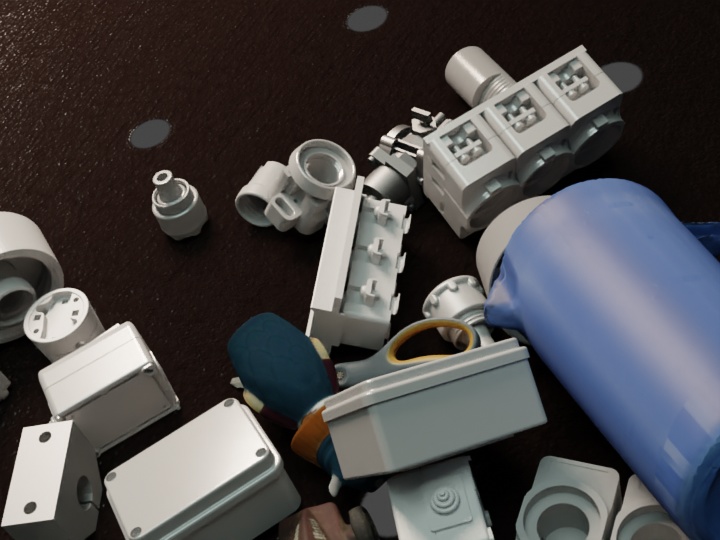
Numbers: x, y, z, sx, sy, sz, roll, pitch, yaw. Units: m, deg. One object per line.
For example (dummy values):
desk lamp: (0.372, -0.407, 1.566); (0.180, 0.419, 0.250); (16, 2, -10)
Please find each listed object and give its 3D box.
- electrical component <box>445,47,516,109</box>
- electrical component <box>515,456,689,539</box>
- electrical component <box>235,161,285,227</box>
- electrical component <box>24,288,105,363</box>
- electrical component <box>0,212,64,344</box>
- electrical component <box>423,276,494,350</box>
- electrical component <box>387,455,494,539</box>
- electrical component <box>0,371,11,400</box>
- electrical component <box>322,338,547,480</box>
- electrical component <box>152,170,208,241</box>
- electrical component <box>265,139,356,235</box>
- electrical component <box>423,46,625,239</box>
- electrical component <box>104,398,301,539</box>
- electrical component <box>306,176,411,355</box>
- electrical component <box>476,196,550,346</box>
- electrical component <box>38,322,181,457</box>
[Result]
electrical component: (0.113, -0.159, 0.950); (0.043, 0.043, 0.081); (-28, 48, -7)
electrical component: (0.133, 0.205, 0.614); (0.105, 0.060, 0.186); (8, 53, 24)
electrical component: (-0.081, -0.067, 0.936); (0.040, 0.040, 0.046); (7, 47, 23)
electrical component: (-0.238, 0.051, 0.877); (0.055, 0.047, 0.055); (-9, 48, 10)
electrical component: (-0.299, 0.013, 0.893); (0.108, 0.108, 0.060); (-36, 55, -14)
electrical component: (0.079, 0.038, 0.790); (0.048, 0.048, 0.062); (-27, 57, -6)
electrical component: (0.050, 0.161, 0.655); (0.061, 0.096, 0.061); (-17, 47, 4)
electrical component: (-0.352, 0.068, 0.858); (0.109, 0.108, 0.056); (22, 63, 32)
electrical component: (0.043, 0.089, 0.672); (0.109, 0.109, 0.056); (-14, 81, -18)
electrical component: (-0.161, -0.059, 0.938); (0.043, 0.062, 0.043); (-9, 48, 10)
electrical component: (-0.037, -0.071, 0.895); (0.078, 0.057, 0.058); (-33, 75, -38)
electrical component: (0.129, -0.096, 0.852); (0.150, 0.089, 0.061); (-31, 68, -10)
electrical component: (-0.108, 0.150, 0.734); (0.113, 0.057, 0.078); (-32, 39, -11)
electrical component: (0.000, 0.000, 0.832); (0.063, 0.078, 0.121); (11, 51, -2)
electrical component: (0.134, -0.001, 0.772); (0.099, 0.099, 0.064); (-21, 41, 0)
electrical component: (-0.197, 0.092, 0.817); (0.096, 0.061, 0.061); (-30, 47, -9)
